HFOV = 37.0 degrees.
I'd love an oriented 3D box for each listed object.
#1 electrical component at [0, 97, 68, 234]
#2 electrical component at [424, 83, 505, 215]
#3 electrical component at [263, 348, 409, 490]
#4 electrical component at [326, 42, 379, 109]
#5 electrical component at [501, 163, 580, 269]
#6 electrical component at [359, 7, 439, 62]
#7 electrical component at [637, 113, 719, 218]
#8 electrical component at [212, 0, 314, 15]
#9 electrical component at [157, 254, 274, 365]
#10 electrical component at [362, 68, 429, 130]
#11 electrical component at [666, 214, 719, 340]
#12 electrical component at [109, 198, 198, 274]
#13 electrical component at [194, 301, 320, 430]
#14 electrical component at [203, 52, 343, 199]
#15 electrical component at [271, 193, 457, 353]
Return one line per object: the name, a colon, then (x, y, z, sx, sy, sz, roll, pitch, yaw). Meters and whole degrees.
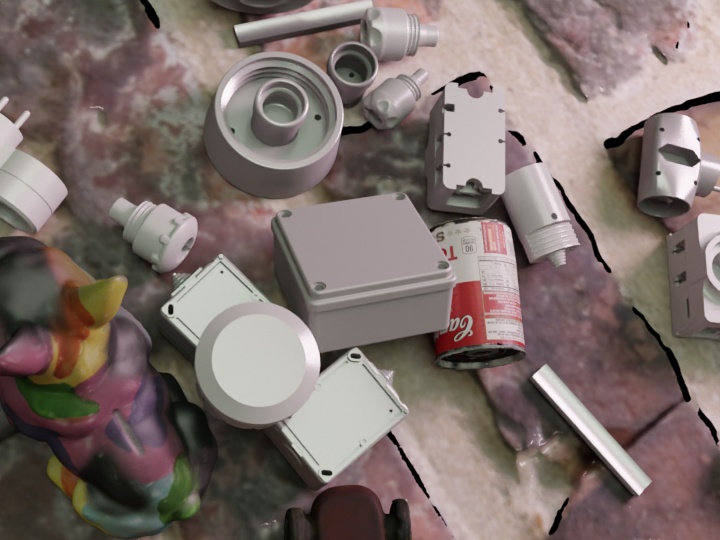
electrical component: (-0.271, -0.093, 0.779, 0.138, 0.052, 0.073, 33, 69, -1)
electrical component: (0.083, -0.094, 0.856, 0.050, 0.055, 0.089, 6, 72, -10)
electrical component: (-0.014, 0.104, 0.768, 0.096, 0.061, 0.061, -38, 84, -20)
electrical component: (-0.009, -0.154, 0.860, 0.040, 0.046, 0.040, 4, 72, -11)
electrical component: (0.144, -0.040, 0.859, 0.043, 0.043, 0.081, -17, 77, -17)
electrical component: (0.033, -0.193, 0.884, 0.062, 0.043, 0.043, -1, 73, -14)
electrical component: (0.274, -0.083, 0.902, 0.079, 0.043, 0.077, 13, 70, -8)
electrical component: (-0.078, -0.244, 0.849, 0.099, 0.099, 0.064, 2, 79, -12)
electrical component: (-0.100, 0.039, 0.769, 0.096, 0.061, 0.061, 44, 68, 3)
electrical component: (0.032, -0.142, 0.872, 0.035, 0.035, 0.061, 44, 67, 4)
electrical component: (0.335, 0.010, 0.875, 0.150, 0.061, 0.089, 5, 71, -11)
electrical component: (-0.154, -0.030, 0.790, 0.062, 0.048, 0.048, 31, 69, 6)
electrical component: (-0.070, 0.065, 0.706, 0.080, 0.051, 0.080, 4, 71, -12)
electrical component: (-0.064, -0.116, 0.828, 0.108, 0.060, 0.108, 4, 72, -11)
electrical component: (0.000, 0.000, 0.782, 0.109, 0.056, 0.108, -10, 39, -15)
